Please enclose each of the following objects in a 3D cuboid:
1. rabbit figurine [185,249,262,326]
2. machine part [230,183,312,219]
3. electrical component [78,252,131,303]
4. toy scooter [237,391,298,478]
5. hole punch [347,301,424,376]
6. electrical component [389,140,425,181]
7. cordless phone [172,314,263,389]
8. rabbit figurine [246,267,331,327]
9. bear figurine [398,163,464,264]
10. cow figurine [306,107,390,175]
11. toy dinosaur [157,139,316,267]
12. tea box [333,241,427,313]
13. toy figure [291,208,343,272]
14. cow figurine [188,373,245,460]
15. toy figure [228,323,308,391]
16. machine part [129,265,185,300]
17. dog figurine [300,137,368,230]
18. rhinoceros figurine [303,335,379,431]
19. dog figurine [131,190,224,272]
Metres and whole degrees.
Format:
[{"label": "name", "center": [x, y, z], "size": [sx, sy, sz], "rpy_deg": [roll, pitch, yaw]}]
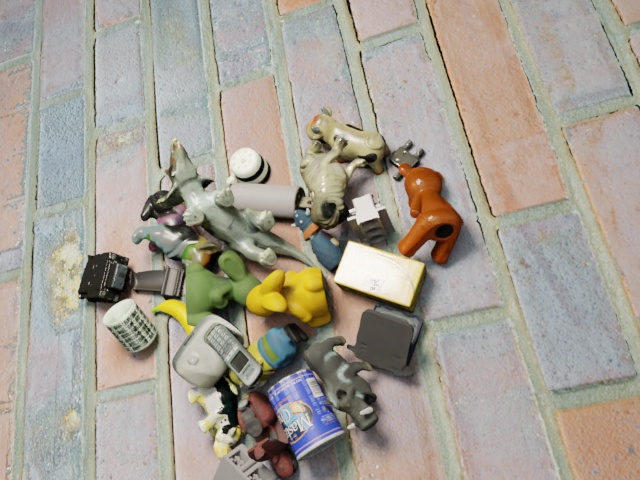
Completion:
[{"label": "rabbit figurine", "center": [-0.204, 0.102, 1.177], "size": [0.170, 0.121, 0.159], "rpy_deg": [0, 97, -9]}, {"label": "machine part", "center": [-0.123, -0.090, 1.238], "size": [0.243, 0.079, 0.079], "rpy_deg": [5, 73, 17]}, {"label": "electrical component", "center": [-0.511, 0.090, 1.280], "size": [0.134, 0.058, 0.115], "rpy_deg": [-7, 69, 36]}, {"label": "toy scooter", "center": [-0.112, 0.372, 1.037], "size": [0.075, 0.135, 0.184], "rpy_deg": [-36, 64, 4]}, {"label": "hole punch", "center": [0.136, 0.191, 1.065], "size": [0.142, 0.092, 0.115], "rpy_deg": [18, 108, 19]}, {"label": "electrical component", "center": [0.188, -0.179, 1.207], "size": [0.063, 0.021, 0.094], "rpy_deg": [41, 87, 25]}, {"label": "cordless phone", "center": [-0.194, 0.249, 1.063], "size": [0.184, 0.088, 0.146], "rpy_deg": [37, 90, 39]}, {"label": "rabbit figurine", "center": [-0.070, 0.122, 1.100], "size": [0.173, 0.162, 0.122], "rpy_deg": [-8, 79, 8]}, {"label": "bear figurine", "center": [0.215, -0.064, 1.120], "size": [0.196, 0.120, 0.131], "rpy_deg": [-108, 35, -48]}, {"label": "cow figurine", "center": [0.056, -0.226, 1.207], "size": [0.195, 0.127, 0.085], "rpy_deg": [22, 75, 20]}, {"label": "toy dinosaur", "center": [-0.194, -0.040, 1.175], "size": [0.131, 0.404, 0.192], "rpy_deg": [-53, 25, -5]}, {"label": "tea box", "center": [0.125, 0.075, 1.109], "size": [0.170, 0.068, 0.098], "rpy_deg": [16, 76, 20]}, {"label": "toy figure", "center": [-0.004, -0.003, 1.172], "size": [0.064, 0.057, 0.154], "rpy_deg": [-35, 78, 0]}, {"label": "cow figurine", "center": [-0.199, 0.361, 1.107], "size": [0.098, 0.068, 0.167], "rpy_deg": [-30, 66, -2]}, {"label": "toy figure", "center": [-0.110, 0.237, 1.110], "size": [0.180, 0.082, 0.089], "rpy_deg": [-44, 43, 13]}, {"label": "machine part", "center": [-0.387, 0.100, 1.271], "size": [0.139, 0.039, 0.084], "rpy_deg": [3, 77, 16]}, {"label": "dog figurine", "center": [-0.003, -0.108, 1.162], "size": [0.172, 0.121, 0.190], "rpy_deg": [-13, 48, 54]}, {"label": "rhinoceros figurine", "center": [0.046, 0.272, 1.027], "size": [0.190, 0.112, 0.073], "rpy_deg": [50, 125, 20]}, {"label": "dog figurine", "center": [-0.307, -0.014, 1.254], "size": [0.219, 0.108, 0.191], "rpy_deg": [12, 72, 16]}]
